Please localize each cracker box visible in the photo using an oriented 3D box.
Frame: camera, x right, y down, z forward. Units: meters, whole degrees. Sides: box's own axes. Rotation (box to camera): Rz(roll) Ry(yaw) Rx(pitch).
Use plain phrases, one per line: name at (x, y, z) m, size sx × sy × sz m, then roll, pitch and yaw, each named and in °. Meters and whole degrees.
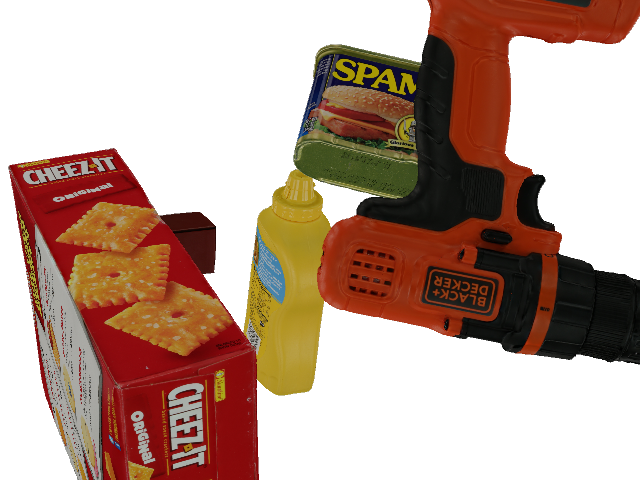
cracker box at (-0.100, 0.070, 0.566) m, size 0.072 × 0.164 × 0.214 m, roll -13°, pitch 34°, yaw -22°

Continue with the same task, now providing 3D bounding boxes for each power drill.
power drill at (0.103, -0.039, 0.513) m, size 0.184 × 0.188 × 0.057 m, roll 11°, pitch 3°, yaw -2°

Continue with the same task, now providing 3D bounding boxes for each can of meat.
can of meat at (0.036, -0.082, 0.755) m, size 0.102 × 0.084 × 0.057 m, roll 13°, pitch -29°, yaw 1°

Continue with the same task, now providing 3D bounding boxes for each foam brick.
foam brick at (-0.150, 0.005, 1.086) m, size 0.078 × 0.051 × 0.053 m, roll -7°, pitch 21°, yaw -21°

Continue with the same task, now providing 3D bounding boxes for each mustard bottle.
mustard bottle at (-0.027, 0.029, 0.895) m, size 0.058 × 0.192 × 0.096 m, roll -4°, pitch 33°, yaw -19°
